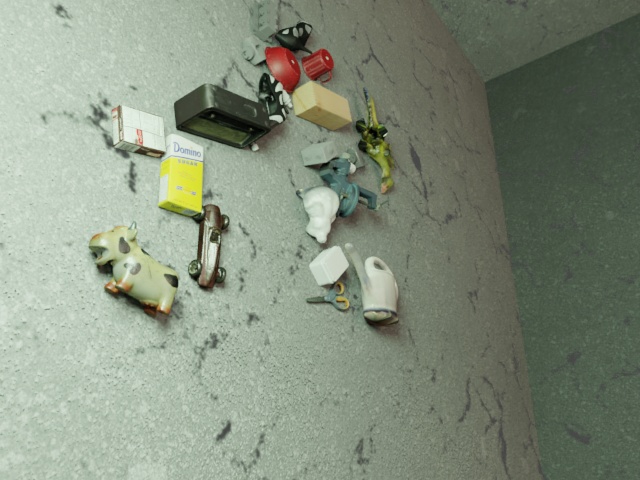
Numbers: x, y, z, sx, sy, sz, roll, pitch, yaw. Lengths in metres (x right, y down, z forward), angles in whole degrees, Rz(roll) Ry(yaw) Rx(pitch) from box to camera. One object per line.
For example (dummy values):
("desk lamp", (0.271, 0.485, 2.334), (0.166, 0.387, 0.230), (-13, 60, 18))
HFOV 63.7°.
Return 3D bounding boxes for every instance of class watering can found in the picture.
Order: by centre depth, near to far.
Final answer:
("watering can", (0.168, 0.152, 1.640), (0.343, 0.103, 0.229), (33, 48, -50))

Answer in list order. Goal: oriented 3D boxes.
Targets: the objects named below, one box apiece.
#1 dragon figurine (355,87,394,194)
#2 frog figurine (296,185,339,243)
("dragon figurine", (0.236, -0.384, 2.046), (0.239, 0.122, 0.417), (41, 43, -61))
("frog figurine", (0.005, -0.077, 1.532), (0.135, 0.122, 0.163), (49, 24, -60))
